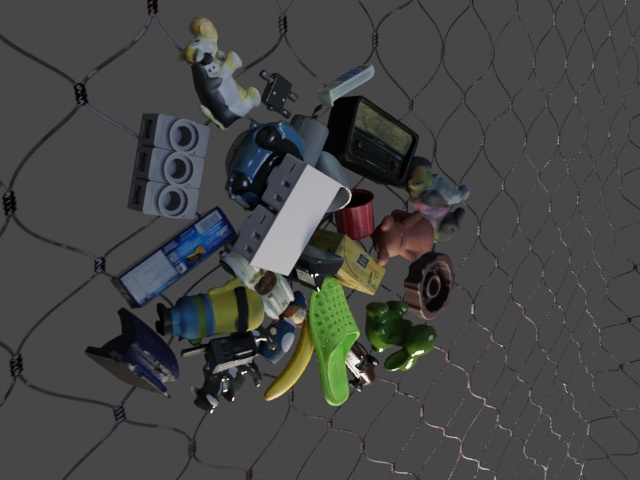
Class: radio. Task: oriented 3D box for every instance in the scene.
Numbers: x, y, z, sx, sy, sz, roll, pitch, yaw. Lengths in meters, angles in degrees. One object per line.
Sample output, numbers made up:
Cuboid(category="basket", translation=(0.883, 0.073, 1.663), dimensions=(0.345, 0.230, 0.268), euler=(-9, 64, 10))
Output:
Cuboid(category="radio", translation=(0.110, -0.203, 1.146), dimensions=(0.229, 0.073, 0.131), euler=(19, 86, -45))

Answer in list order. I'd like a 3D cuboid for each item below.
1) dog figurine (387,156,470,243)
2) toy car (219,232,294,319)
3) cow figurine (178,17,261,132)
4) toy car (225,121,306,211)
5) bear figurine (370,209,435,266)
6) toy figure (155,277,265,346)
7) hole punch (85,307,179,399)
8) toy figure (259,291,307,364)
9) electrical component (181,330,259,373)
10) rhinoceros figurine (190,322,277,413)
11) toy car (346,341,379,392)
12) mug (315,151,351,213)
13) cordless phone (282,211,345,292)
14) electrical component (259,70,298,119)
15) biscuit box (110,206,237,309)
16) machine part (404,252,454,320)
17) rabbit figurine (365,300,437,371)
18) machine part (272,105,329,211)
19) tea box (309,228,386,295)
Cuboid(category="dog figurine", translation=(0.249, -0.096, 1.294), dimensions=(0.219, 0.109, 0.191), euler=(9, 97, -41))
Cuboid(category="toy car", translation=(-0.117, 0.067, 1.001), dimensions=(0.073, 0.056, 0.201), euler=(-50, 131, -24))
Cuboid(category="cow figurine", translation=(-0.174, -0.261, 0.858), dimensions=(0.098, 0.068, 0.167), euler=(-47, 128, -19))
Cuboid(category="toy car", translation=(-0.108, -0.135, 0.925), dimensions=(0.161, 0.103, 0.109), euler=(-53, 144, 0))
Cuboid(category="bear figurine", translation=(0.166, -0.006, 1.210), dimensions=(0.196, 0.132, 0.120), euler=(-6, 101, -43))
Cuboid(category="toy figure", translation=(-0.183, 0.129, 0.917), dimensions=(0.180, 0.089, 0.082), euler=(-8, 140, -32))
Cuboid(category="hole punch", translation=(-0.278, 0.173, 0.833), dimensions=(0.092, 0.116, 0.142), euler=(-56, 133, -30))
Cuboid(category="toy figure", translation=(-0.068, 0.172, 1.079), dimensions=(0.154, 0.058, 0.064), euler=(-58, 172, -19))
Cuboid(category="electrical component", translation=(-0.170, 0.193, 0.906), dimensions=(0.119, 0.075, 0.048), euler=(-11, 70, -25))
Cuboid(category="rhinoceros figurine", translation=(-0.160, 0.228, 0.987), dimensions=(0.112, 0.073, 0.190), euler=(45, 68, -43))
Cuboid(category="toy car", translation=(0.080, 0.276, 1.255), dimensions=(0.089, 0.053, 0.201), euler=(-49, 131, -21))
Cuboid(category="mug", translation=(0.006, -0.112, 1.052), dimensions=(0.081, 0.109, 0.107), euler=(16, 49, -31))
Cuboid(category="cordless phone", translation=(-0.002, -0.003, 1.035), dimensions=(0.184, 0.147, 0.088), euler=(-49, 139, -28))
Cuboid(category="electrical component", translation=(-0.081, -0.265, 0.978), dimensions=(0.094, 0.021, 0.063), euler=(30, 79, -45))
Cuboid(category="biscuit box", translation=(-0.231, 0.025, 0.863), dimensions=(0.203, 0.063, 0.059), euler=(-41, 104, -30))
Cuboid(category="machine part", translation=(0.288, 0.118, 1.419), dimensions=(0.179, 0.056, 0.179), euler=(-12, 108, -43))
Cuboid(category="rabbit figurine", translation=(0.190, 0.230, 1.266), dimensions=(0.121, 0.170, 0.159), euler=(14, 90, -45))
Cuboid(category="machine part", translation=(-0.048, -0.142, 1.004), dimensions=(0.079, 0.079, 0.243), euler=(29, 79, -45))
Cuboid(category="tea box", translation=(0.051, 0.045, 1.133), dimensions=(0.169, 0.098, 0.068), euler=(38, 74, -45))
